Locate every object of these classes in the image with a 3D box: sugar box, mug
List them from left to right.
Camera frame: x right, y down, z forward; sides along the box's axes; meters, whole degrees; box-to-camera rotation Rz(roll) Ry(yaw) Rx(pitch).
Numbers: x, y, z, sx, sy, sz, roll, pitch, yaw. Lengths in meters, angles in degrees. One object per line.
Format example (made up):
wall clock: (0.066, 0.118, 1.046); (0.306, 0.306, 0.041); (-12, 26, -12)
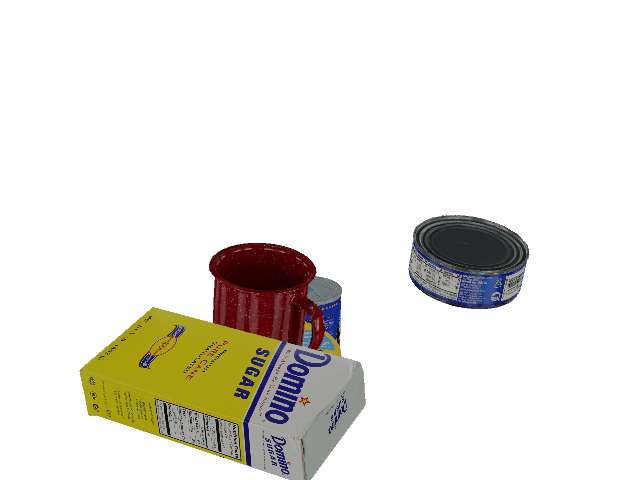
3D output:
sugar box: (-0.067, 0.102, 0.736); (0.176, 0.048, 0.093); (9, 32, 25)
mug: (-0.044, 0.062, 0.934); (0.117, 0.081, 0.093); (22, 31, 31)

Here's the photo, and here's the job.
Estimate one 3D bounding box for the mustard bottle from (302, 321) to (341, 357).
mustard bottle: (-0.021, 0.147, 1.251); (0.096, 0.058, 0.192); (-7, 30, -7)

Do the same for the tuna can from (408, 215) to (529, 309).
tuna can: (0.109, 0.016, 0.790); (0.086, 0.034, 0.086); (5, 28, -3)

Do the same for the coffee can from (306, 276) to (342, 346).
coffee can: (-0.022, 0.132, 1.500); (0.103, 0.140, 0.103); (0, 18, 0)
